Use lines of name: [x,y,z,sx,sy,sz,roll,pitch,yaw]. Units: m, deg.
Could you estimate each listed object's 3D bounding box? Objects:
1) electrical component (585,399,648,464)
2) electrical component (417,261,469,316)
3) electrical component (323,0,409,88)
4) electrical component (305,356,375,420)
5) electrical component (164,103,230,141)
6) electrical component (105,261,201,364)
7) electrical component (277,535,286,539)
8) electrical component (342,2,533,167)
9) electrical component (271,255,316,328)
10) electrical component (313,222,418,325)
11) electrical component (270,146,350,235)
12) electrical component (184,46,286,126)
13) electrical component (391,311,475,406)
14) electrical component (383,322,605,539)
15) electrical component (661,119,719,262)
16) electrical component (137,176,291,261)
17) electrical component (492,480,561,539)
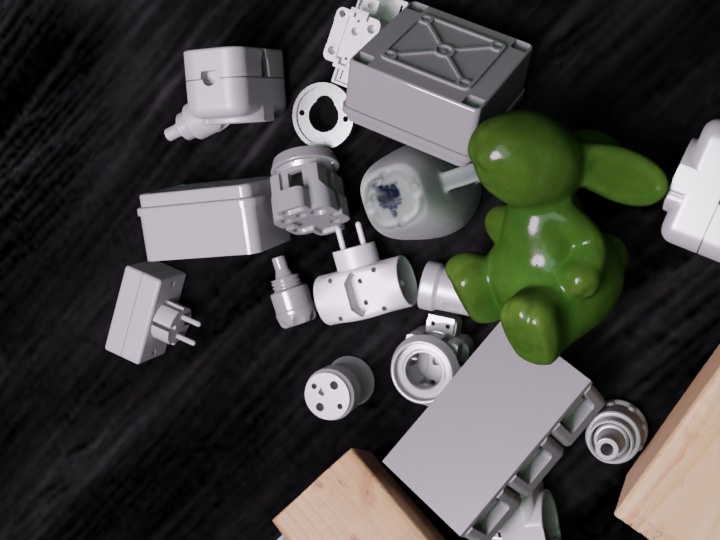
electrical component: [0.196,0.130,0.833,0.048,0.062,0.048,3,100,21]
electrical component: [0.074,0.017,0.876,0.046,0.040,0.040,13,103,14]
electrical component: [0.003,-0.182,0.859,0.042,0.064,0.081,24,106,17]
electrical component: [-0.017,0.101,0.916,0.045,0.055,0.045,3,100,21]
electrical component: [-0.144,-0.130,0.941,0.061,0.035,0.035,-22,90,25]
electrical component: [-0.179,0.044,0.974,0.076,0.047,0.083,22,106,17]
electrical component: [-0.058,0.267,0.964,0.055,0.048,0.066,45,111,1]
electrical component: [0.060,-0.143,0.814,0.109,0.108,0.056,25,137,16]
electrical component: [-0.062,0.018,0.932,0.035,0.035,0.061,-19,89,23]
electrical component: [0.000,0.000,0.900,0.077,0.043,0.079,-14,93,23]
electrical component: [-0.043,-0.067,0.893,0.058,0.078,0.057,-16,71,23]
electrical component: [-0.101,-0.151,0.887,0.054,0.095,0.059,-1,98,21]
electrical component: [0.059,0.077,0.882,0.058,0.057,0.078,12,103,19]
electrical component: [0.106,0.126,0.836,0.150,0.062,0.089,-50,56,-1]
electrical component: [0.260,-0.059,0.783,0.059,0.054,0.095,24,106,16]
electrical component: [-0.124,-0.045,0.923,0.113,0.078,0.057,-4,100,22]
electrical component: [0.127,0.209,0.877,0.059,0.054,0.095,-10,95,22]
